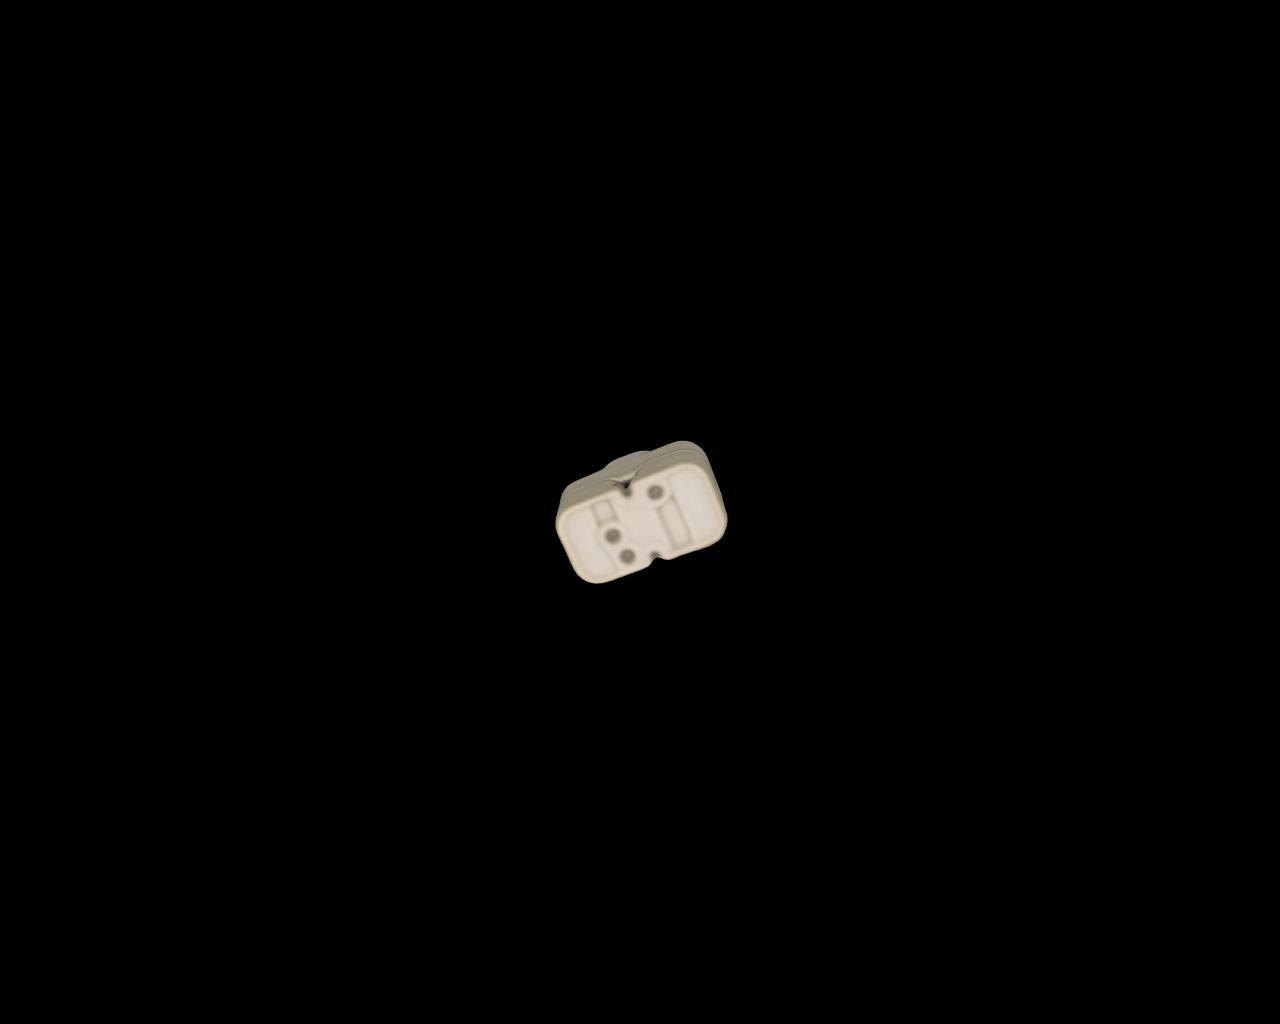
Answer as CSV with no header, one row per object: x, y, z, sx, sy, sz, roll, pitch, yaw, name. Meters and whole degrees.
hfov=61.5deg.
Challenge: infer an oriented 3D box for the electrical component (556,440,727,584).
0.001,-0.003,0.650,0.095,0.053,0.059,-21,18,7,electrical component
